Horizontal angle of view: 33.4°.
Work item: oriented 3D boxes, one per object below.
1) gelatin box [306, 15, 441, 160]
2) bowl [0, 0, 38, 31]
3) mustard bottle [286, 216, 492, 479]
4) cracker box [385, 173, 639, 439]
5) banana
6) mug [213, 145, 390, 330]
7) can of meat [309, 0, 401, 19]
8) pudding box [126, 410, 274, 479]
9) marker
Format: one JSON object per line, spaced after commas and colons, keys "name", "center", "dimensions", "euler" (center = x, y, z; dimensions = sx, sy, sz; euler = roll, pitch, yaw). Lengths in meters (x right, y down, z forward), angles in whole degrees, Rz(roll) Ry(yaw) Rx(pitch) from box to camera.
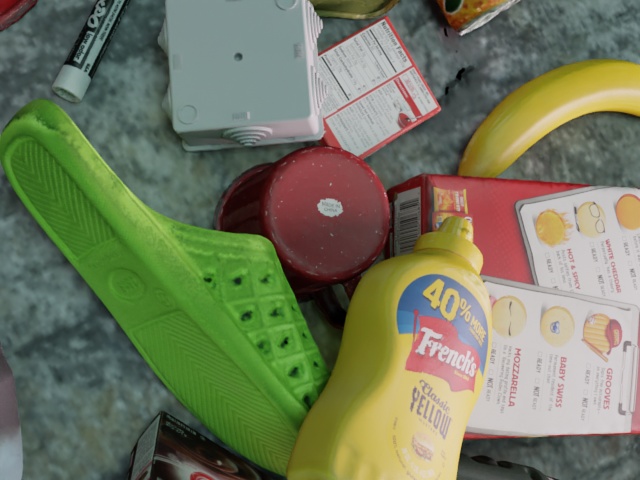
{"name": "gelatin box", "center": [0.025, -0.094, 0.699], "dimensions": [0.089, 0.030, 0.073], "euler": [-33, 93, -22]}
{"name": "bowl", "center": [-0.224, -0.195, 0.605], "dimensions": [0.162, 0.055, 0.162], "euler": [3, 81, -20]}
{"name": "mustard bottle", "center": [0.051, 0.066, 0.581], "dimensions": [0.096, 0.058, 0.191], "euler": [42, 53, -29]}
{"name": "cracker box", "center": [0.149, 0.047, 0.703], "dimensions": [0.213, 0.072, 0.164], "euler": [2, 82, -22]}
{"name": "banana", "center": [0.176, -0.089, 0.752], "dimensions": [0.197, 0.037, 0.069], "euler": [-15, 87, -22]}
{"name": "mug", "center": [-0.004, 0.001, 0.645], "dimensions": [0.093, 0.082, 0.117], "euler": [-24, 91, -23]}
{"name": "can of meat", "center": [0.000, -0.194, 0.690], "dimensions": [0.102, 0.058, 0.084], "euler": [-1, 80, -22]}
{"name": "pudding box", "center": [-0.055, 0.155, 0.595], "dimensions": [0.113, 0.090, 0.039], "euler": [33, 102, -13]}
{"name": "marker", "center": [-0.129, -0.140, 0.652], "dimensions": [0.020, 0.020, 0.121], "euler": [27, 73, -16]}
